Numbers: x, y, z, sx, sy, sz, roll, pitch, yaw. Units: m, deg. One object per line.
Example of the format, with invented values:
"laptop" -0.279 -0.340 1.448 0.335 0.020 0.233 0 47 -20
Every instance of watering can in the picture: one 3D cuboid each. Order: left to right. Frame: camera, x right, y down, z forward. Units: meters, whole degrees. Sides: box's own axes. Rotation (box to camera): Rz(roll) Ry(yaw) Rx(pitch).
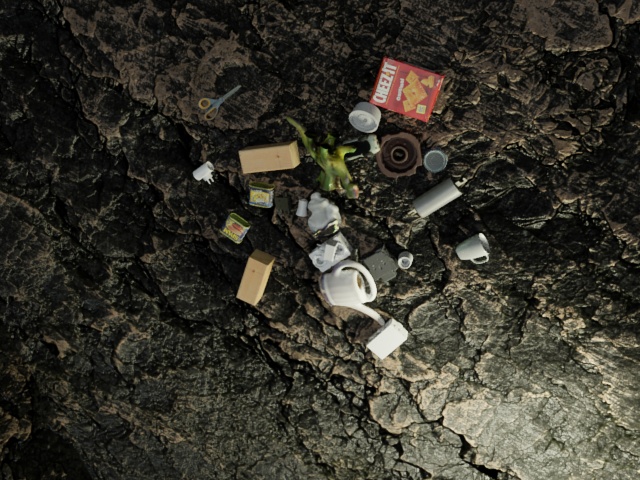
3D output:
"watering can" 0.125 0.224 2.070 0.223 0.106 0.341 -9 120 23

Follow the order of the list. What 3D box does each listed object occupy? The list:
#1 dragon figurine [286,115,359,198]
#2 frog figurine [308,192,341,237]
"dragon figurine" 0.008 -0.283 1.892 0.416 0.123 0.237 40 141 34
"frog figurine" 0.006 -0.101 1.999 0.135 0.122 0.162 -41 59 34
